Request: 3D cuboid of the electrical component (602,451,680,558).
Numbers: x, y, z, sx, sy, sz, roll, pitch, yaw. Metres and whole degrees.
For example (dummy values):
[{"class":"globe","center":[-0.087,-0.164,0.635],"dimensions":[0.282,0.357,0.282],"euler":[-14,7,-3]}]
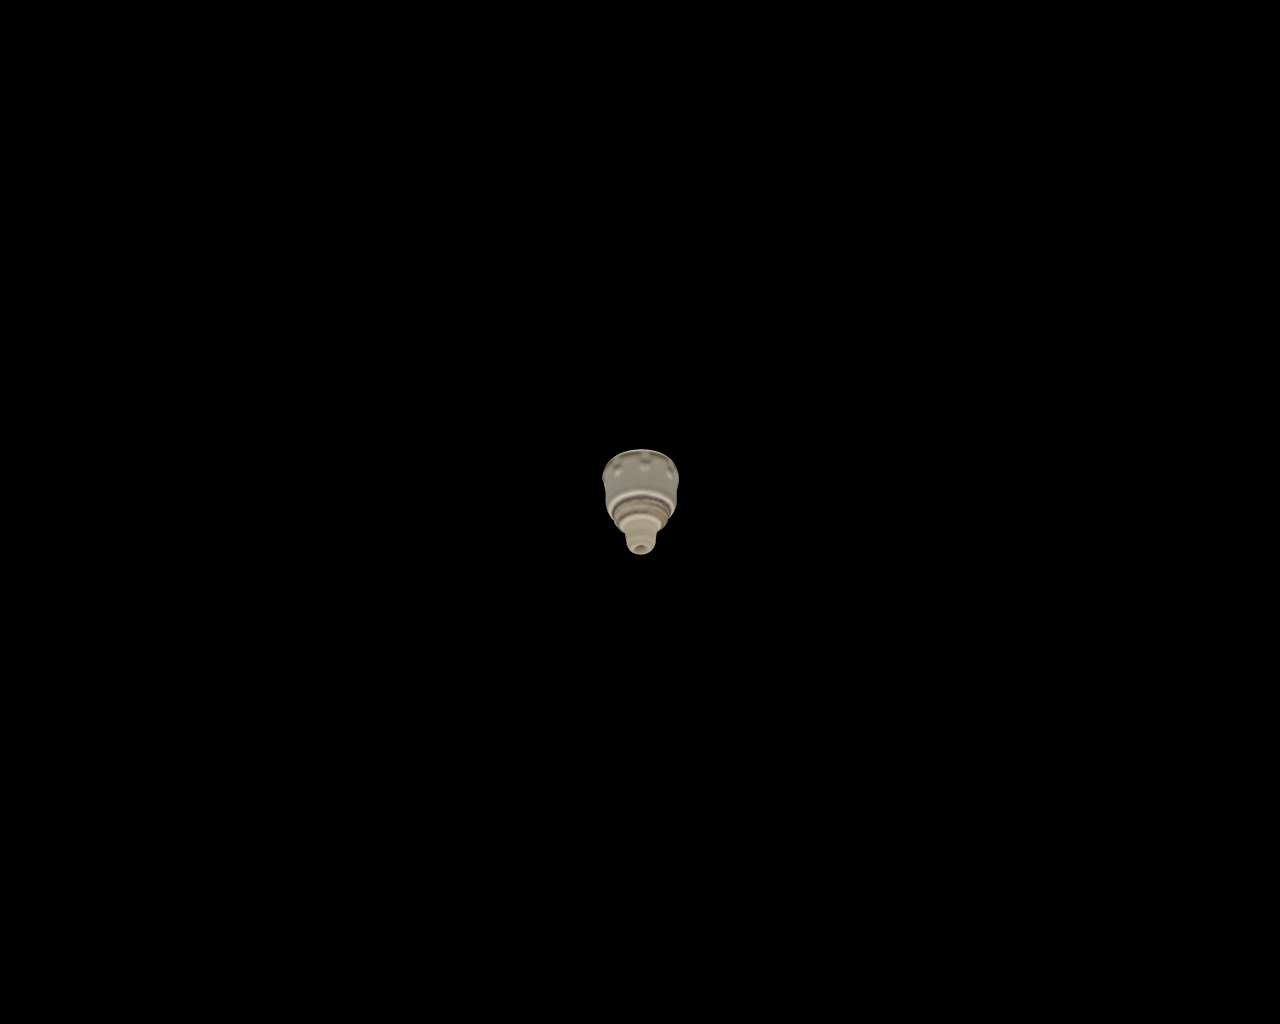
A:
[{"class":"electrical component","center":[0.001,-0.003,0.650],"dimensions":[0.048,0.062,0.048],"euler":[0,-33,0]}]
